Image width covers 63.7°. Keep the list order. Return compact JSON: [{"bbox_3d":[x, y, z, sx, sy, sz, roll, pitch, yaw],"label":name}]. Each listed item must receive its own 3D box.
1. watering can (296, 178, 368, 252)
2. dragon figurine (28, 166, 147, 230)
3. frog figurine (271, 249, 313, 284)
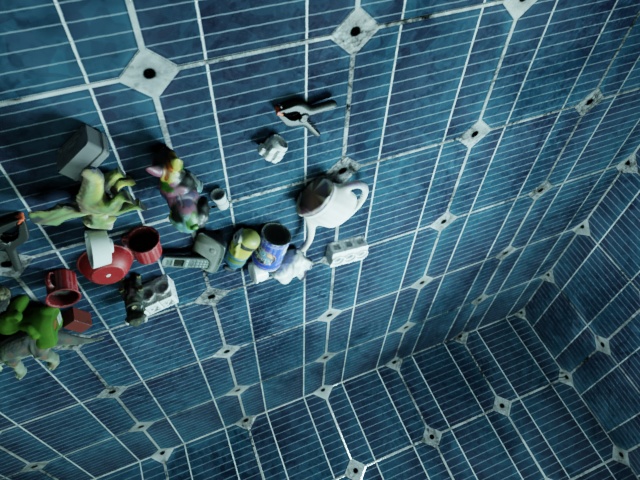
[{"bbox_3d":[0.005,-0.085,1.699,0.344,0.106,0.222,-42,-36,20],"label":"watering can"},{"bbox_3d":[-0.562,-0.083,1.220,0.243,0.123,0.407,-25,-8,-2],"label":"dragon figurine"},{"bbox_3d":[-0.120,0.098,1.844,0.160,0.124,0.135,-7,-18,-41],"label":"frog figurine"}]
